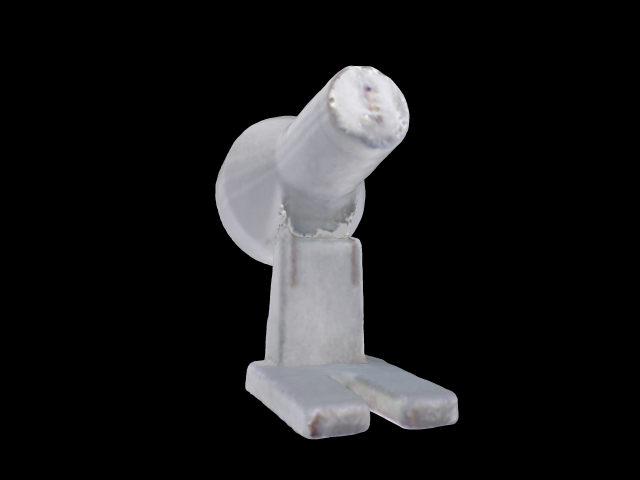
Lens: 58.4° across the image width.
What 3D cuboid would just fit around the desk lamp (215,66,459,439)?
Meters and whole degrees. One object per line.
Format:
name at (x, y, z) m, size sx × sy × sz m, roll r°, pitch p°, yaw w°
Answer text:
desk lamp at (0.004, 0.001, 0.400) m, size 0.118 × 0.213 × 0.202 m, roll 0°, pitch 0°, yaw -23°
